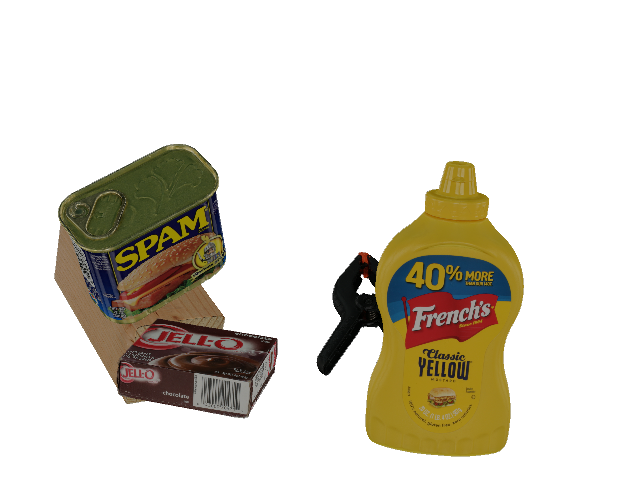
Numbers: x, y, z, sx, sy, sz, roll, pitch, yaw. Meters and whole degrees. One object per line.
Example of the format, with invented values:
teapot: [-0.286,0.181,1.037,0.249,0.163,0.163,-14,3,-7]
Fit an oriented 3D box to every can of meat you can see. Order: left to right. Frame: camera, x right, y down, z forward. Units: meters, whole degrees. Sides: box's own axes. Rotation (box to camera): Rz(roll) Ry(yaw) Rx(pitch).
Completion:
can of meat: [-0.114,-0.002,0.710,0.102,0.084,0.057,-30,55,-21]

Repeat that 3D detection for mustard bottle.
mustard bottle: [0.083,0.043,0.701,0.096,0.192,0.058,5,14,4]

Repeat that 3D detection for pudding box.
pudding box: [-0.100,0.104,0.886,0.113,0.039,0.090,10,20,9]

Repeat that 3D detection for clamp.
clamp: [0.064,0.083,1.185,0.120,0.171,0.039,7,-43,2]

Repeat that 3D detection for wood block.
wood block: [-0.184,0.055,1.053,0.090,0.091,0.206,-6,35,-33]
